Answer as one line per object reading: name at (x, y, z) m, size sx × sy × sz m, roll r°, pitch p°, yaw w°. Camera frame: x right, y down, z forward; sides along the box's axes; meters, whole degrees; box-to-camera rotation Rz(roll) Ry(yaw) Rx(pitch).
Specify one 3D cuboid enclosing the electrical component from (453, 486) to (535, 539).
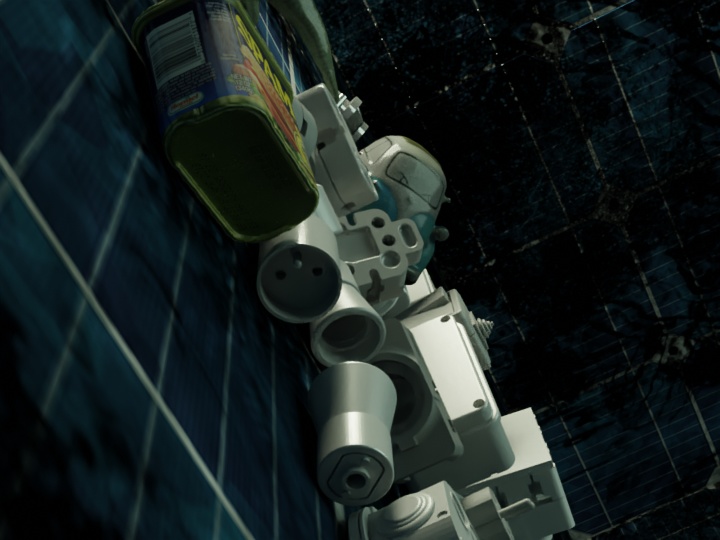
electrical component at (0.067, 0.152, 0.631) m, size 0.047 × 0.076 × 0.083 m, roll 67°, pitch 6°, yaw 22°

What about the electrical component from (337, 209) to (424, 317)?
electrical component at (0.000, 0.000, 0.717) m, size 0.057 × 0.078 × 0.058 m, roll 97°, pitch -25°, yaw -58°

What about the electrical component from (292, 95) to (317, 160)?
electrical component at (-0.059, -0.086, 0.631) m, size 0.047 × 0.055 × 0.055 m, roll 48°, pitch 17°, yaw -58°

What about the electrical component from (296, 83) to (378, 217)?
electrical component at (-0.033, -0.086, 0.828) m, size 0.095 × 0.059 × 0.053 m, roll 66°, pitch 6°, yaw 18°

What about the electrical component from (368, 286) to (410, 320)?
electrical component at (0.022, 0.018, 0.963) m, size 0.040 × 0.040 × 0.078 m, roll 62°, pitch 6°, yaw -20°

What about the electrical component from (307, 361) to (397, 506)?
electrical component at (-0.003, 0.078, 0.504) m, size 0.065 × 0.044 × 0.044 m, roll -94°, pitch 158°, yaw -62°

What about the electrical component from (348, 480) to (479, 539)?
electrical component at (0.031, 0.139, 0.487) m, size 0.080 × 0.051 × 0.080 m, roll 63°, pitch 6°, yaw -12°

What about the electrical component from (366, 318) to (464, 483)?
electrical component at (0.021, 0.080, 0.656) m, size 0.089 × 0.050 × 0.056 m, roll 66°, pitch 6°, yaw 15°

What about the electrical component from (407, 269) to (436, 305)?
electrical component at (0.059, 0.053, 1.070) m, size 0.108 × 0.056 × 0.108 m, roll 62°, pitch 6°, yaw -25°

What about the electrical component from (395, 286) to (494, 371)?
electrical component at (0.060, 0.056, 0.864) m, size 0.061 × 0.096 × 0.061 m, roll 61°, pitch 8°, yaw -15°

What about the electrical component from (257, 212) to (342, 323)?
electrical component at (-0.033, -0.007, 0.579) m, size 0.043 × 0.043 × 0.081 m, roll 62°, pitch 6°, yaw -20°

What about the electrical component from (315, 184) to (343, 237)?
electrical component at (-0.042, -0.044, 0.668) m, size 0.078 × 0.040 × 0.040 m, roll 64°, pitch 6°, yaw 2°

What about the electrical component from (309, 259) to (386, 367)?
electrical component at (-0.015, 0.022, 0.636) m, size 0.044 × 0.044 × 0.065 m, roll 60°, pitch 3°, yaw -38°

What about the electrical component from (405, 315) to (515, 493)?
electrical component at (0.051, 0.092, 0.737) m, size 0.113 × 0.078 × 0.057 m, roll -107°, pitch 172°, yaw -56°

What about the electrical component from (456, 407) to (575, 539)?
electrical component at (0.110, 0.168, 0.845) m, size 0.150 × 0.089 × 0.061 m, roll -65°, pitch 136°, yaw -82°
